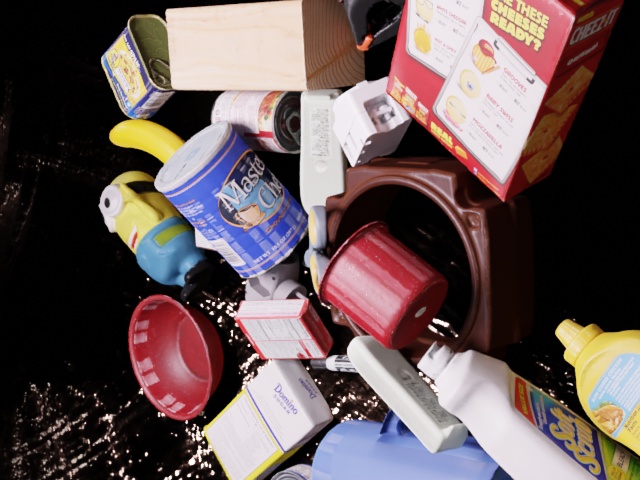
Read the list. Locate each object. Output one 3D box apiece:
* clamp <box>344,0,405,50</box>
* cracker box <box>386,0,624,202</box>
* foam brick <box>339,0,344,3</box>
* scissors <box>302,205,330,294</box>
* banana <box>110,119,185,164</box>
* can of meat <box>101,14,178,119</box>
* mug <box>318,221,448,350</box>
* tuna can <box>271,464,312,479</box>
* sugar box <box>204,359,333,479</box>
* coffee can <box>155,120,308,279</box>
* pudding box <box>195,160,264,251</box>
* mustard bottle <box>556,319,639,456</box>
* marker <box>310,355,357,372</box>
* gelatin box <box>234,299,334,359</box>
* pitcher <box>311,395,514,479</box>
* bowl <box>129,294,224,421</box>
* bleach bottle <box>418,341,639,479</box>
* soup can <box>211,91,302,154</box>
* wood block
[{"bbox_3d":[0.082,-0.241,0.987,0.172,0.120,0.039,116,160,-56],"label":"clamp"},{"bbox_3d":[0.147,-0.163,0.896,0.164,0.072,0.214,47,150,25],"label":"cracker box"},{"bbox_3d":[0.033,-0.277,1.039,0.053,0.051,0.078,-41,71,43],"label":"foam brick"},{"bbox_3d":[-0.007,0.001,1.092,0.202,0.016,0.096,-121,29,-75],"label":"scissors"},{"bbox_3d":[-0.199,-0.108,1.317,0.198,0.037,0.070,38,123,32],"label":"banana"},{"bbox_3d":[-0.214,-0.208,1.295,0.084,0.057,0.102,-34,76,46],"label":"can of meat"},{"bbox_3d":[0.059,0.050,0.959,0.082,0.093,0.117,39,154,25],"label":"mug"},{"bbox_3d":[-0.020,0.307,1.249,0.086,0.033,0.086,13,109,42],"label":"tuna can"},{"bbox_3d":[-0.063,0.218,1.263,0.176,0.048,0.093,-45,69,37],"label":"sugar box"},{"bbox_3d":[-0.092,-0.043,1.141,0.103,0.102,0.140,-18,122,45],"label":"coffee can"},{"bbox_3d":[-0.106,-0.041,1.244,0.090,0.039,0.113,11,110,42],"label":"pudding box"},{"bbox_3d":[0.276,0.133,0.899,0.192,0.058,0.096,42,125,29],"label":"mustard bottle"},{"bbox_3d":[0.035,0.135,1.164,0.121,0.020,0.020,-4,98,45],"label":"marker"},{"bbox_3d":[-0.039,0.098,1.181,0.089,0.030,0.073,-5,134,29],"label":"gelatin box"},{"bbox_3d":[0.105,0.237,1.047,0.243,0.144,0.149,3,66,47],"label":"pitcher"},{"bbox_3d":[-0.170,0.142,1.340,0.162,0.055,0.162,13,109,42],"label":"bowl"},{"bbox_3d":[0.189,0.177,0.912,0.251,0.102,0.068,37,122,6],"label":"bleach bottle"},{"bbox_3d":[-0.061,-0.130,1.156,0.102,0.068,0.068,9,106,43],"label":"soup can"},{"bbox_3d":[-0.060,-0.204,1.120,0.207,0.090,0.090,8,107,43],"label":"wood block"}]
